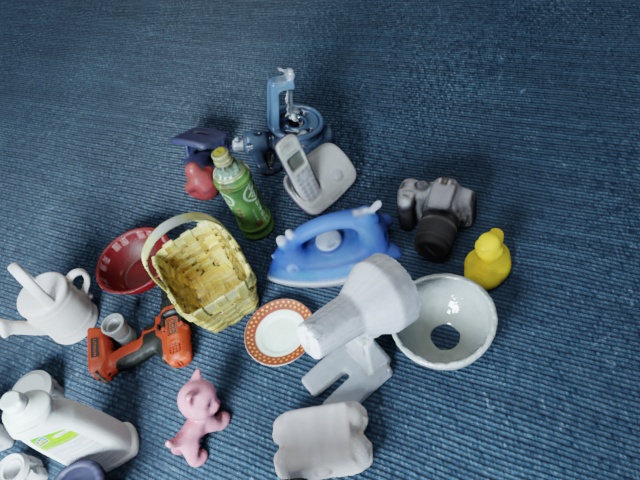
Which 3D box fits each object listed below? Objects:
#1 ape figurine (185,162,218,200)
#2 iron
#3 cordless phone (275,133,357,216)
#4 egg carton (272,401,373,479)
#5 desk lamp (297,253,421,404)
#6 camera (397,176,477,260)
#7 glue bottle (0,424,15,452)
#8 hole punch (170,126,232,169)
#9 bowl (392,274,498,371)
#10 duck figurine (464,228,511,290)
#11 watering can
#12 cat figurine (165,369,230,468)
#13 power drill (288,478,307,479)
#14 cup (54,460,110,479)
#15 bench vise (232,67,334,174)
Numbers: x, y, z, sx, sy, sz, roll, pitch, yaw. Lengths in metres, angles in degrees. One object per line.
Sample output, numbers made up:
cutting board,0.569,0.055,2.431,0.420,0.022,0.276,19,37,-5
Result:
ape figurine,-0.262,-0.134,1.243,0.078,0.092,0.076,-31,52,-8
iron,0.009,0.004,1.030,0.258,0.142,0.118,-15,52,5
cordless phone,-0.012,-0.152,1.124,0.093,0.185,0.148,33,68,33
egg carton,0.003,0.302,0.855,0.150,0.069,0.107,-13,52,7
desk lamp,0.054,0.145,0.865,0.203,0.214,0.117,-40,54,-14
camera,0.200,-0.042,1.035,0.142,0.101,0.137,10,58,23
glue bottle,-0.594,0.314,0.953,0.078,0.173,0.037,-20,51,2
hole punch,-0.272,-0.224,1.314,0.108,0.091,0.101,13,59,24
bowl,0.198,0.141,0.916,0.167,0.075,0.167,-8,53,11
duck figurine,0.283,0.027,0.969,0.077,0.086,0.105,22,63,29
watering can,-0.512,0.115,1.064,0.100,0.194,0.173,12,59,24
cat figurine,-0.199,0.276,0.902,0.067,0.118,0.128,16,60,26
power drill,-0.105,0.376,0.742,0.229,0.209,0.075,-18,51,3
cup,-0.337,0.395,0.868,0.117,0.095,0.092,11,58,23
bench vise,-0.086,-0.240,1.189,0.207,0.220,0.121,-33,52,-9
